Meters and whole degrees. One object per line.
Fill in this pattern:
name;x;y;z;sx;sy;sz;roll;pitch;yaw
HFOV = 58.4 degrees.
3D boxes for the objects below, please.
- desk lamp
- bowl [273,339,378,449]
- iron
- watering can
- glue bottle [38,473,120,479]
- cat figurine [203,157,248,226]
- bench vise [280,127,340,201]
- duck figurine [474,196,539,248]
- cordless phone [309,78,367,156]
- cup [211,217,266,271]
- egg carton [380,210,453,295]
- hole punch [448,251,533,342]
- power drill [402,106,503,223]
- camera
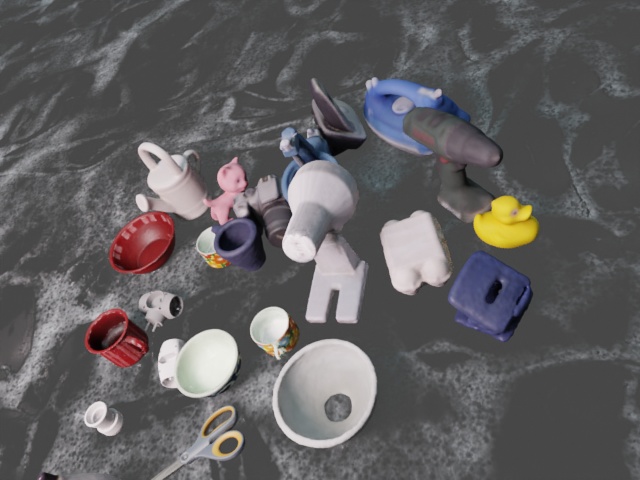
desk lamp;0.009;0.003;0.966;0.117;0.214;0.203;-5;53;22
bowl;0.017;0.241;0.871;0.167;0.075;0.167;-13;50;16
iron;0.165;-0.272;1.156;0.257;0.142;0.119;27;69;38
watering can;-0.325;-0.132;1.243;0.100;0.195;0.173;-4;53;23
glue bottle;-0.367;0.386;0.873;0.037;0.174;0.078;26;69;38
cat figurine;-0.195;-0.109;1.215;0.067;0.118;0.128;31;72;39
bench vise;-0.033;-0.150;1.101;0.121;0.220;0.207;-26;48;5
duck figurine;0.304;-0.038;0.945;0.104;0.086;0.077;3;56;28
cordless phone;0.020;-0.284;1.204;0.094;0.186;0.147;-26;48;5
cup;-0.156;0.014;1.117;0.117;0.095;0.092;21;66;36
egg carton;0.164;0.020;0.977;0.107;0.070;0.150;-20;49;10
hole punch;0.261;0.083;0.868;0.100;0.091;0.109;20;65;36
power drill;0.234;-0.128;0.966;0.075;0.209;0.228;-38;48;-6
camera;-0.099;-0.053;1.138;0.143;0.101;0.136;-21;48;9
